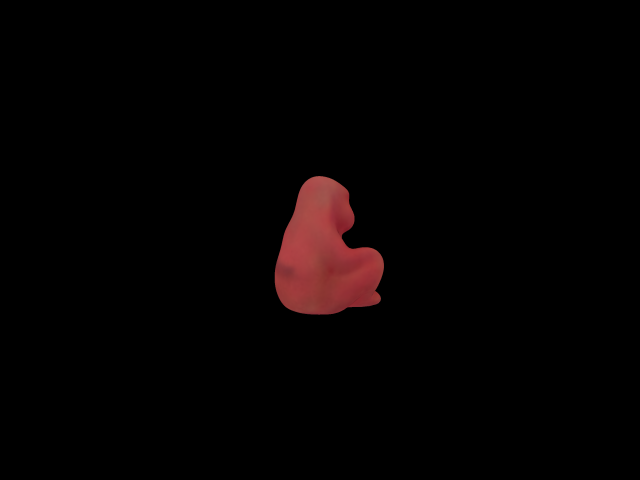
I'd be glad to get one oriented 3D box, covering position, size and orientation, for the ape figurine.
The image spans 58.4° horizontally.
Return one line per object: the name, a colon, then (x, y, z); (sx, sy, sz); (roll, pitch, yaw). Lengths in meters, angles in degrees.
ape figurine: (0.004, 0.001, 0.400); (0.076, 0.092, 0.077); (-7, 15, -26)
